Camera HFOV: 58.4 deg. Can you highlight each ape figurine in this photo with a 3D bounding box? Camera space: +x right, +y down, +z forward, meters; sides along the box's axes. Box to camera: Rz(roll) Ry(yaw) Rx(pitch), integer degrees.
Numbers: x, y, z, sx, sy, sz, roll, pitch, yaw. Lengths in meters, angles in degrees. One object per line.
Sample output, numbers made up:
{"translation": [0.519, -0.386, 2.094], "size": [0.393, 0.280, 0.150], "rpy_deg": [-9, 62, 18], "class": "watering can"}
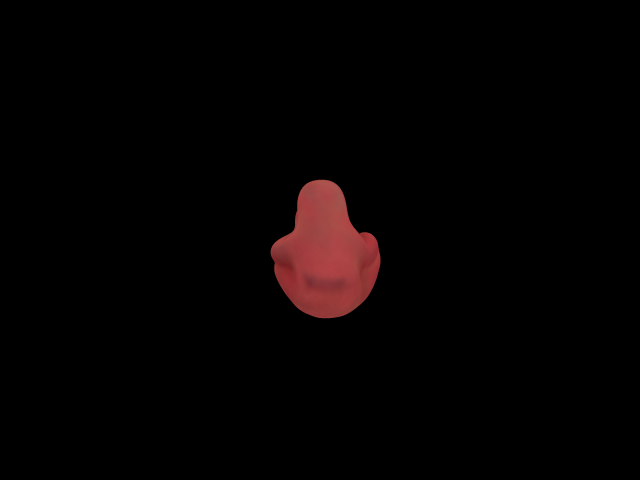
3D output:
{"translation": [0.004, 0.001, 0.400], "size": [0.077, 0.092, 0.076], "rpy_deg": [3, 26, 7], "class": "ape figurine"}
